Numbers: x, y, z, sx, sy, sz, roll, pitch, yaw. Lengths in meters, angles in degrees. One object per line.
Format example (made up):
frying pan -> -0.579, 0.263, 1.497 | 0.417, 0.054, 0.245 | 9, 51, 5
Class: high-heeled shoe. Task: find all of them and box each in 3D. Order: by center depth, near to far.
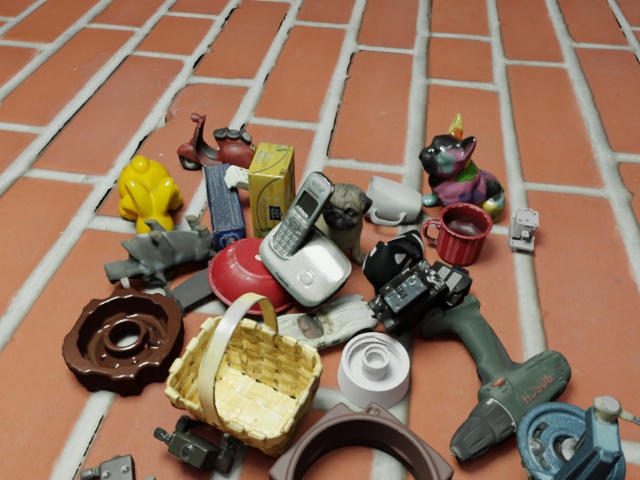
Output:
high-heeled shoe -> 0.131, 0.007, 0.907 | 0.086, 0.145, 0.249 | 15, 39, 16

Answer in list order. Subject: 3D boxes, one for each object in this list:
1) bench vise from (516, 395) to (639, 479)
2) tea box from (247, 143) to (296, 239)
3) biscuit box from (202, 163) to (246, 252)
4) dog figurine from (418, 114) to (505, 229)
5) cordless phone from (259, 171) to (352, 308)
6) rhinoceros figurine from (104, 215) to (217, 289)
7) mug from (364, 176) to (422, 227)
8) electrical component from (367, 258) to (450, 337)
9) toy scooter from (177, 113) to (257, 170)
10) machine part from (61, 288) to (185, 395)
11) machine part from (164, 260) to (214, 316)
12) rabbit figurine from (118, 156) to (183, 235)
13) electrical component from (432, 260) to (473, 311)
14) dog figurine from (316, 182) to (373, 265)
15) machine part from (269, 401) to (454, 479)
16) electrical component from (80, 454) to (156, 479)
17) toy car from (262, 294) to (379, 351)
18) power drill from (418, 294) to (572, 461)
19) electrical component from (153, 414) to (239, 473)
bench vise -> 0.283, 0.264, 0.597 | 0.129, 0.240, 0.224 | 14, 45, 14
tea box -> -0.085, -0.081, 0.987 | 0.068, 0.169, 0.098 | 8, 44, 6
biscuit box -> -0.187, -0.065, 1.046 | 0.063, 0.059, 0.203 | -8, 45, -11
dog figurine -> 0.273, -0.126, 1.002 | 0.192, 0.219, 0.108 | -7, 49, -6
cordless phone -> -0.002, -0.002, 0.826 | 0.147, 0.184, 0.089 | 46, 37, 21
rhinoceros figurine -> -0.274, 0.023, 0.929 | 0.190, 0.112, 0.073 | -17, 32, -28
mug -> 0.142, -0.067, 1.039 | 0.107, 0.080, 0.110 | 11, 41, -2
electrical component -> 0.137, 0.089, 0.818 | 0.115, 0.134, 0.058 | -41, 68, 5
toy scooter -> -0.215, -0.204, 1.132 | 0.184, 0.135, 0.075 | 5, 44, 2
machine part -> -0.298, 0.154, 0.831 | 0.179, 0.056, 0.179 | 1, 44, -1
machine part -> -0.194, 0.079, 0.920 | 0.139, 0.039, 0.084 | -26, 56, -26
rabbit figurine -> -0.307, -0.062, 0.999 | 0.122, 0.162, 0.173 | -5, 62, -22
electrical component -> 0.221, 0.074, 0.922 | 0.075, 0.047, 0.119 | 33, 55, 27
dog figurine -> 0.013, -0.045, 0.938 | 0.173, 0.190, 0.121 | 31, 52, 29
machine part -> 0.051, 0.315, 0.654 | 0.202, 0.087, 0.201 | 34, 55, 31
electrical component -> -0.263, 0.311, 0.698 | 0.094, 0.021, 0.063 | -12, 46, -12
toy car -> -0.003, 0.140, 0.847 | 0.202, 0.056, 0.074 | -18, 47, -17
power drill -> 0.234, 0.186, 0.788 | 0.232, 0.085, 0.207 | -19, 45, -20
electrical component -> -0.160, 0.269, 0.713 | 0.102, 0.078, 0.045 | 18, 72, 25
